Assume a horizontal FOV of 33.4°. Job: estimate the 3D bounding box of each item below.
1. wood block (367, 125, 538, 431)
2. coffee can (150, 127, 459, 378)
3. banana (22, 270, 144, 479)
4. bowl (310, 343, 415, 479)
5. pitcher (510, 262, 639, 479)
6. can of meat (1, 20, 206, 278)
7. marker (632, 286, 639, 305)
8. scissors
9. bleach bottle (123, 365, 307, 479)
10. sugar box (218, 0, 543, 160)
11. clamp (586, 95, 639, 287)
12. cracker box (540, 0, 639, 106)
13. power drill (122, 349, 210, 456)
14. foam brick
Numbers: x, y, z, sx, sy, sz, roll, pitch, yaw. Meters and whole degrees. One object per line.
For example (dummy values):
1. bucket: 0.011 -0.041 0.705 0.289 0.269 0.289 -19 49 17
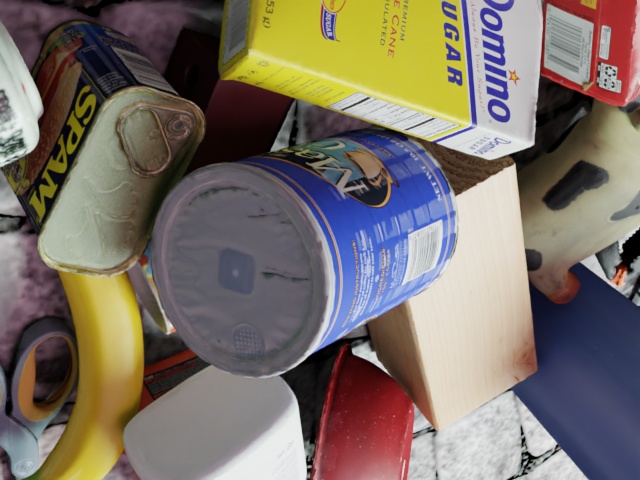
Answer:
1. wood block: 0.078 0.020 0.717 0.090 0.090 0.206 -30 136 -12
2. coffee can: -0.004 0.001 0.551 0.140 0.103 0.103 -22 140 -55
3. banana: -0.135 0.072 0.613 0.069 0.037 0.198 6 108 -21
4. bowl: 0.032 0.155 0.745 0.055 0.162 0.162 8 130 10
5. pitcher: 0.231 0.108 0.783 0.149 0.243 0.145 -1 124 -35
6. can of meat: -0.112 -0.047 0.530 0.057 0.084 0.102 13 116 -41
7. marker: 0.299 0.012 0.918 0.020 0.020 0.121 -6 127 -32
8. scissors: -0.202 0.133 0.663 0.096 0.016 0.202 3 121 -35
9. bleach bottle: -0.054 0.185 0.694 0.102 0.068 0.251 -33 142 -24
10. sugar box: 0.037 -0.109 0.558 0.176 0.048 0.093 12 76 -26
11. clamp: 0.261 -0.049 0.800 0.164 0.036 0.210 -1 132 -2
12. cracker box: 0.222 -0.199 0.624 0.213 0.072 0.164 -35 139 -27
13. power drill: -0.105 0.167 0.732 0.184 0.057 0.188 -23 137 -24
14. foam brick: -0.057 -0.065 0.579 0.051 0.053 0.078 6 119 -39
